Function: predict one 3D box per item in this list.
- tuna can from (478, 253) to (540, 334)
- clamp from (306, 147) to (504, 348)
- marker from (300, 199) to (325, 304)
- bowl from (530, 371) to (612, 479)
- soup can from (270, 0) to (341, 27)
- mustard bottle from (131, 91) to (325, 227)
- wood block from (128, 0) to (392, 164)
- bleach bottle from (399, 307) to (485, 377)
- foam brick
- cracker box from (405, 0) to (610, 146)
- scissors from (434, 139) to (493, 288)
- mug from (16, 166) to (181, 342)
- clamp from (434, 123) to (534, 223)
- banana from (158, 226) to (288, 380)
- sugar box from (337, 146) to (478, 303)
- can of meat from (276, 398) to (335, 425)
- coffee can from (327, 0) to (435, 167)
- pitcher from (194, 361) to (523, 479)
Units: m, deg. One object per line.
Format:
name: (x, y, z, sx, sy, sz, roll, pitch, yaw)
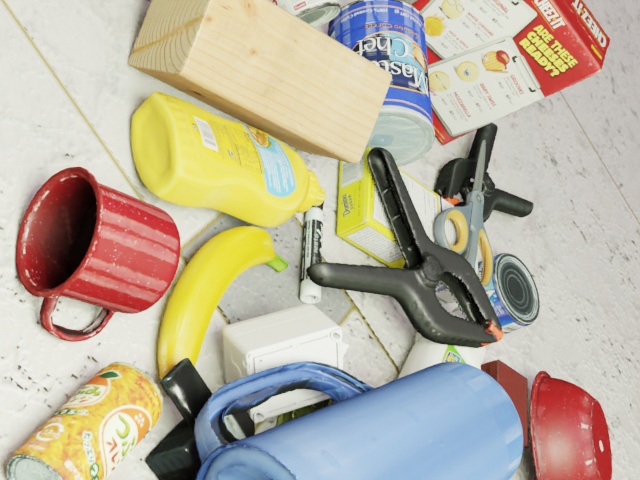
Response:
tuna can: (0.205, 0.058, 1.175, 0.086, 0.034, 0.086, 26, 52, -38)
clamp: (0.084, 0.036, 0.976, 0.210, 0.036, 0.164, 47, 52, -13)
marker: (-0.006, 0.001, 0.976, 0.020, 0.020, 0.121, 29, 50, -36)
bowl: (0.264, 0.213, 1.099, 0.162, 0.055, 0.162, 36, 50, -57)
soup can: (-0.027, -0.263, 1.059, 0.068, 0.069, 0.102, -16, 83, -51)
mustard bottle: (-0.066, -0.059, 0.906, 0.191, 0.058, 0.096, 15, 41, -44)
wood block: (-0.048, -0.148, 0.930, 0.205, 0.091, 0.090, 23, 87, -40)
bleach bottle: (0.113, 0.157, 0.993, 0.102, 0.068, 0.250, 51, 37, -19)
foam brick: (0.172, 0.168, 1.060, 0.051, 0.053, 0.078, 35, 47, -33)
cracker box: (0.173, -0.215, 1.143, 0.164, 0.214, 0.072, 48, 44, -19)
scissors: (0.151, -0.044, 1.114, 0.096, 0.016, 0.201, 31, 48, -38)
mug: (-0.157, 0.016, 0.750, 0.081, 0.093, 0.117, 24, 84, -46)
clamp: (0.185, -0.054, 1.211, 0.120, 0.039, 0.171, 54, 45, -5)
banana: (-0.081, 0.040, 0.854, 0.069, 0.037, 0.197, 56, 39, -12)
sugar box: (0.091, -0.012, 1.075, 0.176, 0.048, 0.093, 34, 47, -38)
can of meat: (0.009, 0.182, 0.864, 0.083, 0.058, 0.102, 38, 45, -32)
coffee can: (0.060, -0.157, 1.072, 0.102, 0.103, 0.140, 25, 52, -39)
pitcher: (0.032, 0.161, 0.762, 0.242, 0.145, 0.149, -17, 106, -46)
